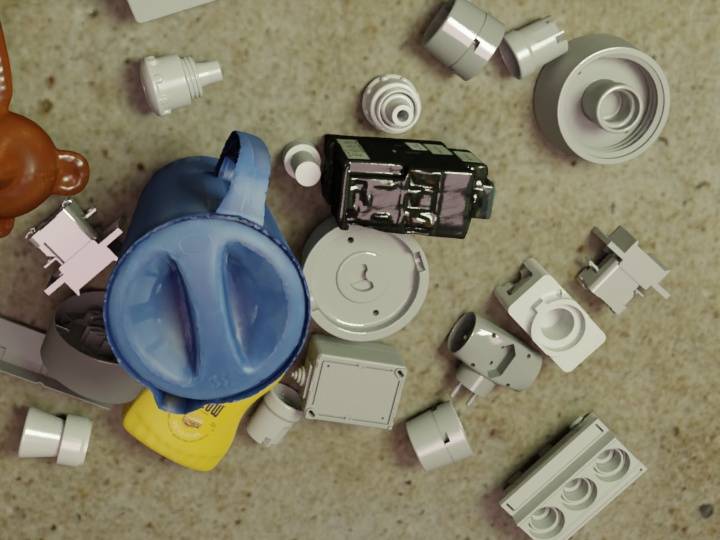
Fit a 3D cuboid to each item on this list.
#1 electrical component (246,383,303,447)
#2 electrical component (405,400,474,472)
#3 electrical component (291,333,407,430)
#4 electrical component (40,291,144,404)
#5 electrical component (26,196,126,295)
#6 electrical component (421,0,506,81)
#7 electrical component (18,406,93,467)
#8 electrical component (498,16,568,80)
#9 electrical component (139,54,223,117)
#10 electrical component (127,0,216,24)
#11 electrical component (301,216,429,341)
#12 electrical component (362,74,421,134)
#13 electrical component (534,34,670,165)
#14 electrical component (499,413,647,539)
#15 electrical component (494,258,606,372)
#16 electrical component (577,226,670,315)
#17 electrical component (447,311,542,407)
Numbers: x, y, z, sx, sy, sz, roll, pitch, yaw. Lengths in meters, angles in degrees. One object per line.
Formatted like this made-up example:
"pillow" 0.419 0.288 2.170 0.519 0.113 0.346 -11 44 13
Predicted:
"electrical component" -0.076 0.131 0.965 0.040 0.040 0.046 30 107 -18
"electrical component" 0.072 0.154 0.991 0.047 0.055 0.055 -24 111 3
"electrical component" -0.015 0.095 0.951 0.096 0.061 0.061 10 107 -13
"electrical component" -0.210 0.062 0.888 0.099 0.099 0.064 26 109 -17
"electrical component" -0.234 -0.022 0.883 0.081 0.042 0.063 -40 107 4
"electrical component" 0.083 -0.189 0.872 0.047 0.055 0.055 32 101 -15
"electrical component" -0.265 0.145 0.934 0.055 0.045 0.045 13 106 -14
"electrical component" 0.144 -0.185 0.892 0.046 0.040 0.040 -28 111 -5
"electrical component" -0.141 -0.151 0.853 0.062 0.048 0.048 -17 111 -11
"electrical component" -0.140 -0.241 0.797 0.100 0.048 0.099 -18 151 -3
"electrical component" 0.000 0.000 0.920 0.108 0.060 0.108 -3 110 -9
"electrical component" 0.029 -0.132 0.878 0.048 0.062 0.048 -3 110 -8
"electrical component" 0.208 -0.140 0.906 0.108 0.060 0.108 -3 110 -9
"electrical component" 0.199 0.198 1.022 0.121 0.063 0.079 -43 110 7
"electrical component" 0.172 0.042 0.967 0.050 0.055 0.089 -43 110 6
"electrical component" 0.236 0.002 0.972 0.081 0.042 0.063 39 103 -19
"electrical component" 0.112 0.089 0.980 0.077 0.043 0.079 30 102 -18
